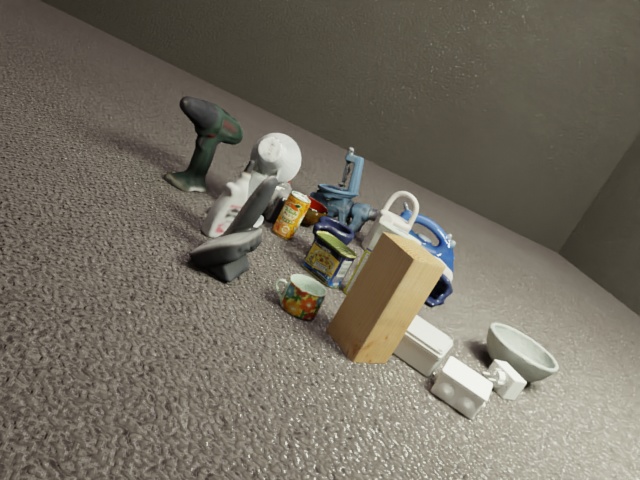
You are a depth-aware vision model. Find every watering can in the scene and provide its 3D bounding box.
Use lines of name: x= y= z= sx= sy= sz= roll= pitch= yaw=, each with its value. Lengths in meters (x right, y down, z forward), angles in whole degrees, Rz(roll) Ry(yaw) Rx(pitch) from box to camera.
watering can: x=0.202 y=-0.042 z=1.581 sx=0.101 sy=0.194 sz=0.173 roll=27 pitch=16 yaw=-4

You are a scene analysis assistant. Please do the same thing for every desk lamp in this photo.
desk lamp: x=-0.132 y=-0.142 z=1.306 sx=0.118 sy=0.213 sz=0.203 roll=28 pitch=16 yaw=0

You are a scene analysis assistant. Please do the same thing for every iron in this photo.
iron: x=0.321 y=0.002 z=1.736 sx=0.258 sy=0.141 sz=0.119 roll=31 pitch=17 yaw=11

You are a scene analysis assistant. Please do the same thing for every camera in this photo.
camera: x=-0.147 y=-0.123 z=1.424 sx=0.137 sy=0.101 sz=0.142 roll=19 pitch=19 yaw=-29

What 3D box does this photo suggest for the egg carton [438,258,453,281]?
egg carton: x=0.290 y=0.080 z=1.580 sx=0.151 sy=0.069 sz=0.107 roll=22 pitch=17 yaw=-19

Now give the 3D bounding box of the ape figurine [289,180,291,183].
ape figurine: x=-0.110 y=-0.144 z=1.565 sx=0.078 sy=0.092 sz=0.076 roll=20 pitch=18 yaw=-25

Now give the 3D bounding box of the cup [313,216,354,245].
cup: x=0.012 y=0.005 z=1.309 sx=0.091 sy=0.095 sz=0.118 roll=39 pitch=20 yaw=34

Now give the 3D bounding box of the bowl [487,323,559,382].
bowl: x=0.429 y=0.259 z=1.257 sx=0.167 sy=0.074 sz=0.167 roll=26 pitch=16 yaw=-8

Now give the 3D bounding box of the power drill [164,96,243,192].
power drill: x=-0.273 y=-0.217 z=1.314 sx=0.075 sy=0.208 sz=0.230 roll=34 pitch=17 yaw=18

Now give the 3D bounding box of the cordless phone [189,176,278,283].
cordless phone: x=-0.141 y=-0.031 z=1.007 sx=0.094 sy=0.185 sz=0.148 roll=28 pitch=16 yaw=1

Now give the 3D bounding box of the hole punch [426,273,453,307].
hole punch: x=0.282 y=0.105 z=1.453 sx=0.108 sy=0.091 sz=0.101 roll=36 pitch=18 yaw=26

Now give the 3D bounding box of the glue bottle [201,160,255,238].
glue bottle: x=-0.170 y=-0.083 z=1.137 sx=0.037 sy=0.173 sz=0.078 roll=37 pitch=19 yaw=29

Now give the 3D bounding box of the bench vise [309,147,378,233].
bench vise: x=0.092 y=-0.142 z=1.659 sx=0.207 sy=0.219 sz=0.121 roll=29 pitch=16 yaw=2
